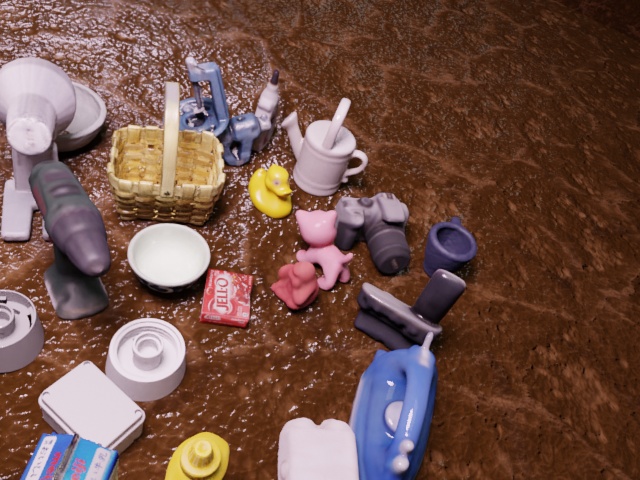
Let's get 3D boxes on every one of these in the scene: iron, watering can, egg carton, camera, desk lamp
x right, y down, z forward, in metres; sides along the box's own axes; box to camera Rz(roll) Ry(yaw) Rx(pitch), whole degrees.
[{"bbox_3d":[0.110,0.251,0.778,0.118,0.141,0.258,21,46,-1],"label":"iron"},{"bbox_3d":[0.010,-0.187,1.098,0.173,0.194,0.101,7,47,-14],"label":"watering can"},{"bbox_3d":[-0.003,0.304,0.738,0.107,0.069,0.150,8,47,-14],"label":"egg carton"},{"bbox_3d":[0.106,-0.014,1.044,0.143,0.101,0.136,1,49,-20],"label":"camera"},{"bbox_3d":[-0.433,-0.140,0.875,0.118,0.213,0.203,-2,51,-22],"label":"desk lamp"}]

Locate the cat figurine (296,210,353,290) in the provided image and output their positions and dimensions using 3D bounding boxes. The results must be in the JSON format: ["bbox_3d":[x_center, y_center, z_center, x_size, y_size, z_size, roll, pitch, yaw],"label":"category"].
[{"bbox_3d":[0.009,0.004,0.980,0.067,0.117,0.127,-26,62,-36],"label":"cat figurine"}]

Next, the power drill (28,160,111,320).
[{"bbox_3d":[-0.334,0.012,0.779,0.076,0.208,0.229,-17,57,-32],"label":"power drill"}]

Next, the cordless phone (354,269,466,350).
[{"bbox_3d":[0.142,0.088,0.906,0.147,0.185,0.094,28,46,5],"label":"cordless phone"}]

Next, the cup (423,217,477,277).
[{"bbox_3d":[0.232,0.019,1.066,0.091,0.095,0.118,21,46,-1],"label":"cup"}]

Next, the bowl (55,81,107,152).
[{"bbox_3d":[-0.469,-0.209,1.021,0.167,0.074,0.167,11,47,-11],"label":"bowl"}]

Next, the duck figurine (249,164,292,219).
[{"bbox_3d":[-0.086,-0.103,1.062,0.078,0.086,0.104,-19,58,-33],"label":"duck figurine"}]

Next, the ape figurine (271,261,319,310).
[{"bbox_3d":[-0.033,0.067,0.924,0.076,0.092,0.077,9,47,-13],"label":"ape figurine"}]

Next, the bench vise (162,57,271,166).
[{"bbox_3d":[-0.193,-0.242,1.053,0.208,0.219,0.121,-21,59,-34],"label":"bench vise"}]

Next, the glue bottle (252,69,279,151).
[{"bbox_3d":[-0.105,-0.262,1.138,0.037,0.173,0.078,22,46,0],"label":"glue bottle"}]
